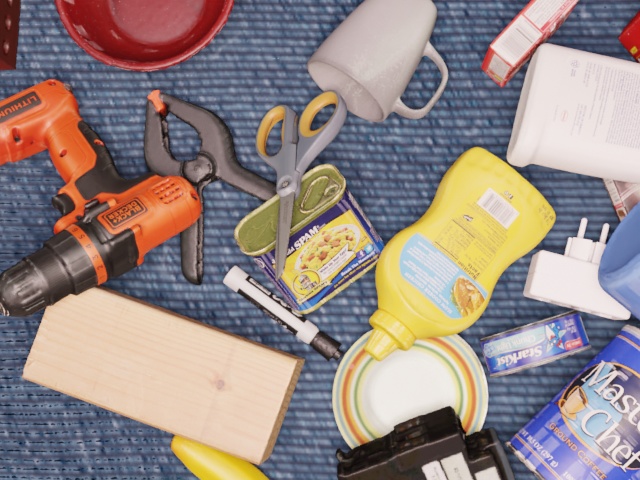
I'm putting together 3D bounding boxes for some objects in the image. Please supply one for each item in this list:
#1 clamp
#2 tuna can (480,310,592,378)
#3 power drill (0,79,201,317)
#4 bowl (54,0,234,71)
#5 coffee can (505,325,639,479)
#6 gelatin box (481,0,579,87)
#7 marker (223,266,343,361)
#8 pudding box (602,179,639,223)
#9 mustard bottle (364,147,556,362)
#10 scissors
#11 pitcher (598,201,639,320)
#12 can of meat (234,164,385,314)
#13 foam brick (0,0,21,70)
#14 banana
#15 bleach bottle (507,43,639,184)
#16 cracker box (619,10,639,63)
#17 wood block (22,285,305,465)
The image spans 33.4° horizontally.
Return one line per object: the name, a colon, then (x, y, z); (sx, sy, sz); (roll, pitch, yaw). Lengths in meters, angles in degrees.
clamp: (-0.107, -0.049, 0.930); (0.120, 0.039, 0.171); (-40, 80, -6)
tuna can: (0.176, 0.085, 0.874); (0.086, 0.086, 0.034); (-17, 83, 2)
power drill: (-0.219, -0.038, 0.879); (0.184, 0.057, 0.188); (-31, 64, -27)
bowl: (-0.148, -0.222, 0.938); (0.162, 0.055, 0.162); (0, 85, 4)
coffee can: (0.234, 0.152, 0.856); (0.140, 0.103, 0.103); (-44, 84, 0)
gelatin box: (0.179, -0.177, 0.903); (0.030, 0.073, 0.089); (43, 88, 5)
marker: (-0.031, 0.065, 0.923); (0.121, 0.020, 0.020); (37, 88, 6)
pudding box: (0.297, -0.062, 0.901); (0.113, 0.039, 0.090); (-21, 83, 2)
mustard bottle: (0.103, 0.022, 0.883); (0.096, 0.058, 0.191); (41, 79, -4)
scissors: (-0.010, -0.056, 0.865); (0.096, 0.016, 0.202); (-31, 39, 14)
pitcher: (0.344, 0.054, 0.829); (0.243, 0.149, 0.145); (36, 96, -4)
can of meat: (-0.006, 0.001, 0.890); (0.102, 0.057, 0.084); (-36, 124, 1)
foam brick: (-0.301, -0.194, 0.947); (0.051, 0.053, 0.078); (3, 86, 4)
banana: (-0.049, 0.233, 0.885); (0.198, 0.069, 0.037); (52, 119, 26)
bleach bottle: (0.285, -0.081, 0.854); (0.251, 0.068, 0.102); (15, 84, 3)
cracker box: (0.356, -0.224, 0.849); (0.213, 0.164, 0.072); (-40, 86, 0)
wood block: (-0.127, 0.107, 0.892); (0.206, 0.090, 0.091); (20, 86, 5)
